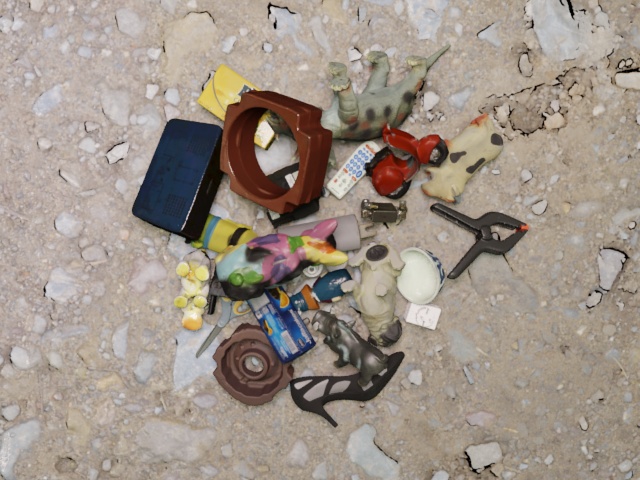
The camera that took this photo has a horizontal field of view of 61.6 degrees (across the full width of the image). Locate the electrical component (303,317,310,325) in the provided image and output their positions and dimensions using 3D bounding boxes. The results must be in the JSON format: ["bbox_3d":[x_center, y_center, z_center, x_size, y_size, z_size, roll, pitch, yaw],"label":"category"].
[{"bbox_3d":[-0.071,0.185,1.179,0.094,0.021,0.063,-31,95,7],"label":"electrical component"}]

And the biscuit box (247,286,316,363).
[{"bbox_3d":[-0.091,0.153,1.121,0.059,0.063,0.202,-38,77,30],"label":"biscuit box"}]

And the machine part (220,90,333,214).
[{"bbox_3d":[-0.084,-0.166,1.009,0.201,0.087,0.201,26,121,26],"label":"machine part"}]

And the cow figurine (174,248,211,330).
[{"bbox_3d":[-0.268,0.105,1.146,0.068,0.098,0.167,8,115,-4],"label":"cow figurine"}]

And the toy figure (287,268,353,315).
[{"bbox_3d":[-0.002,0.116,1.155,0.154,0.064,0.057,-28,133,8],"label":"toy figure"}]

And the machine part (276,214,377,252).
[{"bbox_3d":[-0.002,-0.003,1.130,0.243,0.079,0.079,-11,96,-1],"label":"machine part"}]

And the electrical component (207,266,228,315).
[{"bbox_3d":[-0.203,0.101,1.130,0.048,0.075,0.119,9,85,4],"label":"electrical component"}]

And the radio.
[{"bbox_3d":[-0.276,-0.126,1.085,0.131,0.073,0.229,15,79,18],"label":"radio"}]

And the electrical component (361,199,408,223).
[{"bbox_3d":[0.136,-0.064,1.122,0.102,0.078,0.045,4,114,2],"label":"electrical component"}]

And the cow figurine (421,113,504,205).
[{"bbox_3d":[0.294,-0.158,1.117,0.195,0.085,0.127,-36,88,3],"label":"cow figurine"}]

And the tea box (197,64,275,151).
[{"bbox_3d":[-0.154,-0.272,1.111,0.170,0.068,0.098,33,96,-2],"label":"tea box"}]

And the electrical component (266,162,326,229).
[{"bbox_3d":[-0.058,-0.098,1.134,0.134,0.058,0.114,-21,98,2],"label":"electrical component"}]

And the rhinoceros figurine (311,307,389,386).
[{"bbox_3d":[0.058,0.220,1.130,0.073,0.112,0.191,-37,54,-25],"label":"rhinoceros figurine"}]

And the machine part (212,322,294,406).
[{"bbox_3d":[-0.142,0.266,1.162,0.179,0.056,0.179,1,102,7],"label":"machine part"}]

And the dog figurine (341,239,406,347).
[{"bbox_3d":[0.135,0.116,1.147,0.121,0.190,0.172,14,55,35],"label":"dog figurine"}]

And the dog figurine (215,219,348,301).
[{"bbox_3d":[-0.063,0.032,1.007,0.219,0.191,0.108,-18,91,17],"label":"dog figurine"}]

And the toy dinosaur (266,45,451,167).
[{"bbox_3d":[0.102,-0.265,1.081,0.405,0.131,0.192,-18,134,-19],"label":"toy dinosaur"}]

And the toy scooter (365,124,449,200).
[{"bbox_3d":[0.153,-0.165,1.078,0.135,0.075,0.184,30,133,-23],"label":"toy scooter"}]

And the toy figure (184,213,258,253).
[{"bbox_3d":[-0.214,-0.008,1.127,0.180,0.089,0.082,24,103,-5],"label":"toy figure"}]

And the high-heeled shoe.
[{"bbox_3d":[0.057,0.295,1.183,0.249,0.086,0.145,-39,62,-14],"label":"high-heeled shoe"}]
